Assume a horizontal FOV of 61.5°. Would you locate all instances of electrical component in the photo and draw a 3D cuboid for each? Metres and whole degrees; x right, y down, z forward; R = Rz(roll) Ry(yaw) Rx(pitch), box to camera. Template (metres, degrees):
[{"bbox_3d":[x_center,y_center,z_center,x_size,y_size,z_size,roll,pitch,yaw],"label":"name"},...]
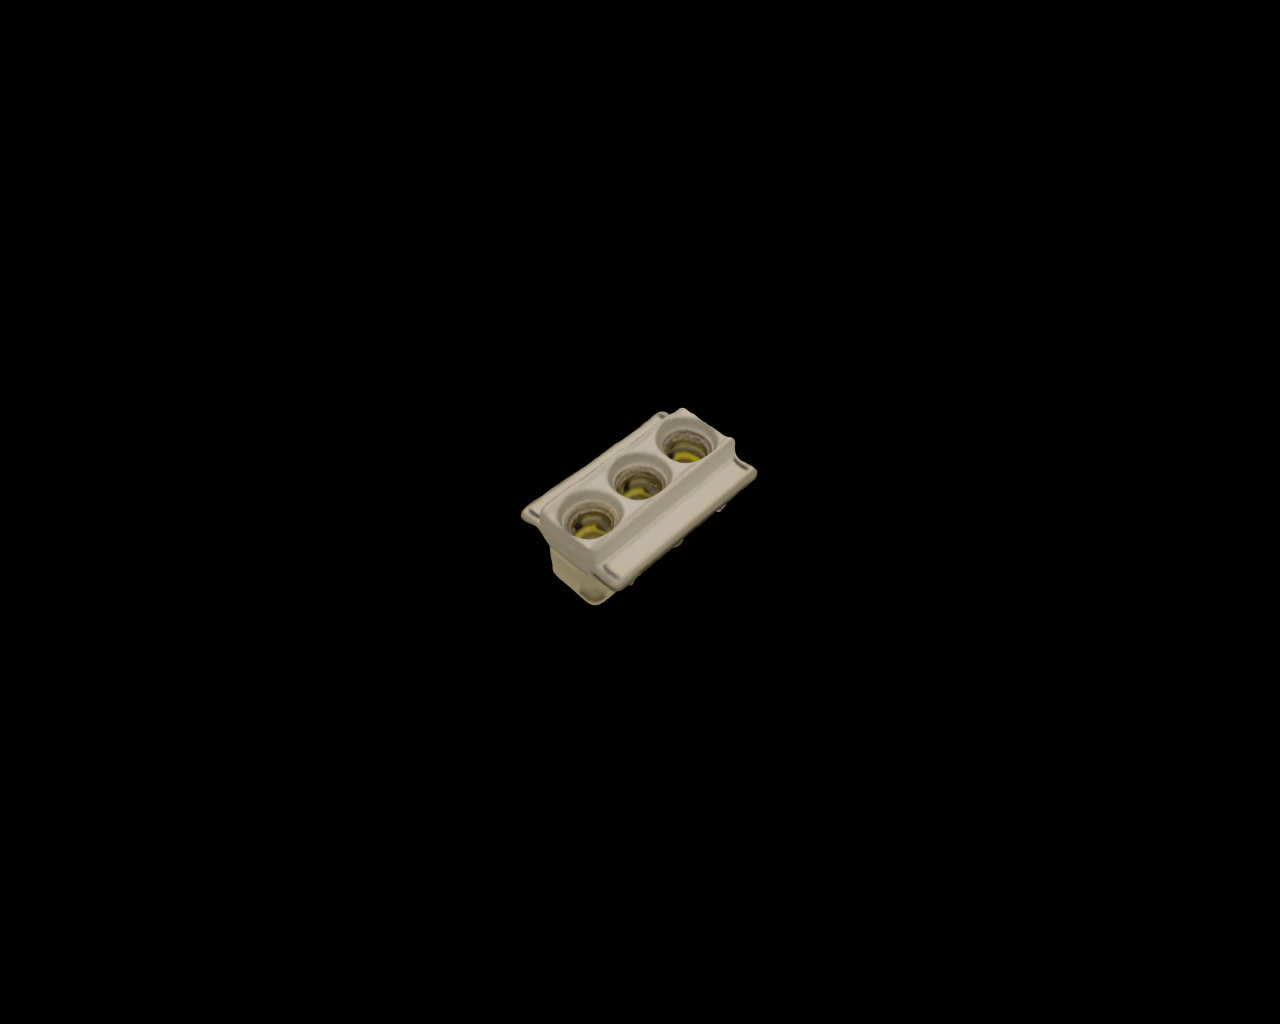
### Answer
[{"bbox_3d":[0.001,-0.003,0.650,0.079,0.063,0.121,36,58,27],"label":"electrical component"}]
